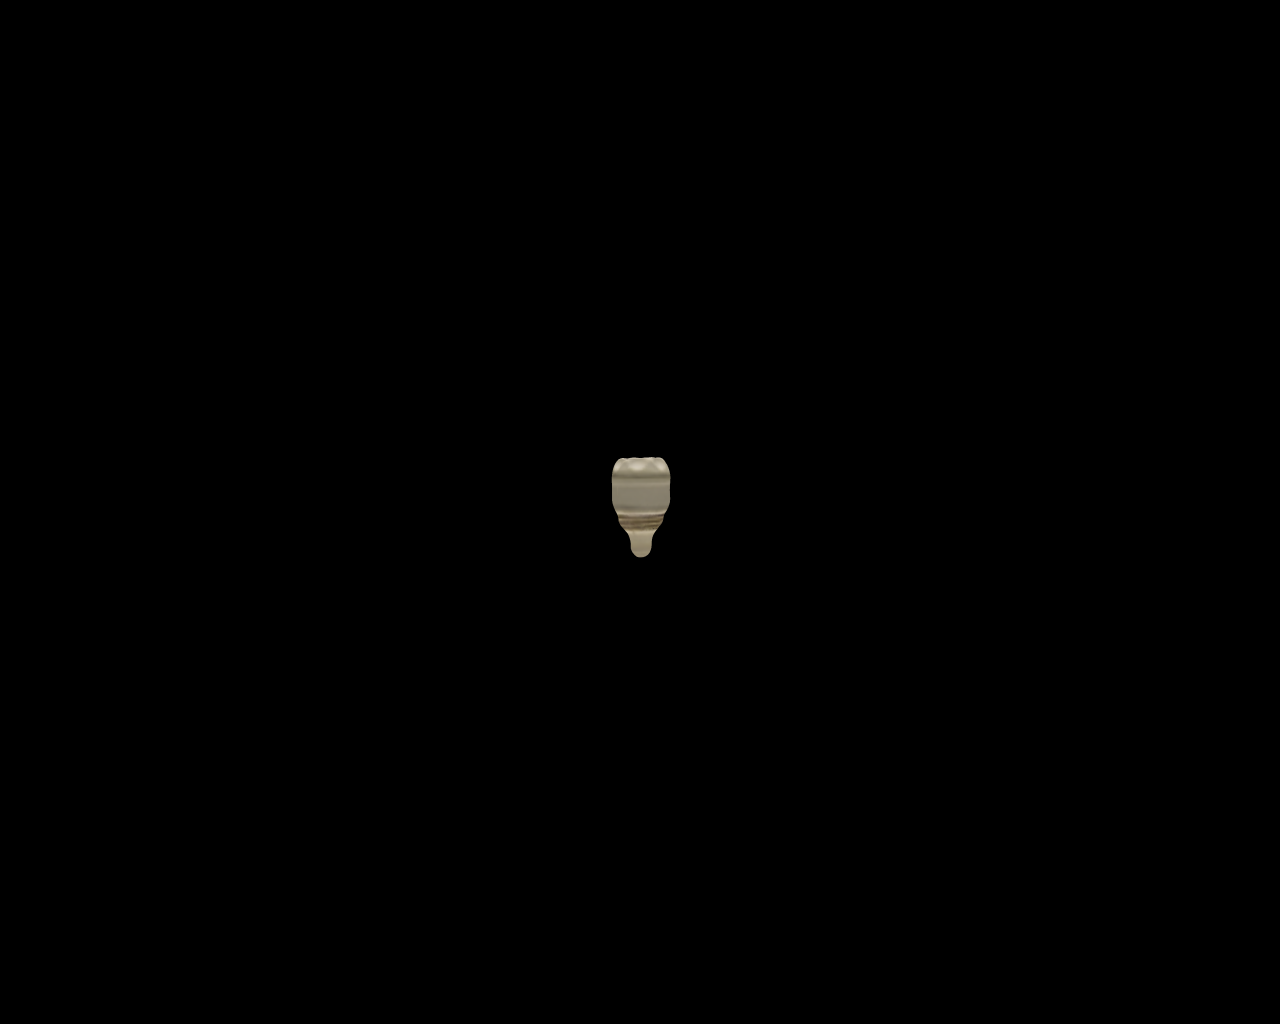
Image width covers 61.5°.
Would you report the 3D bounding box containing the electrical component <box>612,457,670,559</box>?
[{"bbox_3d":[0.001,-0.003,0.650,0.035,0.061,0.035,0,3,0],"label":"electrical component"}]
